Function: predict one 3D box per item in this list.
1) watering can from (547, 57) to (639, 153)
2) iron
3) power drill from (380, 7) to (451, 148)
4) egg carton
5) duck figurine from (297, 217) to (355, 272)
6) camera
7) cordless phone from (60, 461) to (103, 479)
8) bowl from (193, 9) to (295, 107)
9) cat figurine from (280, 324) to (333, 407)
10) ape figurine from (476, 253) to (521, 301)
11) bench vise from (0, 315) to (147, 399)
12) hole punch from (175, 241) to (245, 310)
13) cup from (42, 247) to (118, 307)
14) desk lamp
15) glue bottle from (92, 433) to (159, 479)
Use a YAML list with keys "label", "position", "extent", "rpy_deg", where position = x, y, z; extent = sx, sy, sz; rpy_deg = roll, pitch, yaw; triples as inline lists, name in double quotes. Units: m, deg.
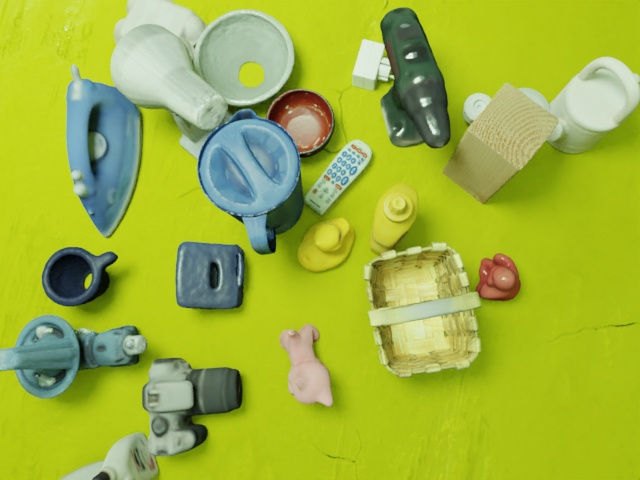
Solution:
- label: "watering can"
  position: [0.410, -0.201, 0.864]
  extent: [0.101, 0.194, 0.173]
  rpy_deg: [36, 84, 8]
- label: "iron"
  position: [-0.364, -0.142, 0.915]
  extent: [0.118, 0.141, 0.258]
  rpy_deg: [-4, 81, 2]
- label: "power drill"
  position: [0.142, -0.220, 0.872]
  extent: [0.075, 0.208, 0.229]
  rpy_deg: [-14, 81, 1]
- label: "egg carton"
  position: [-0.271, -0.357, 0.981]
  extent: [0.150, 0.069, 0.107]
  rpy_deg: [22, 83, 6]
- label: "duck figurine"
  position: [0.008, 0.003, 0.904]
  extent: [0.104, 0.086, 0.077]
  rpy_deg: [-41, 81, -4]
- label: "camera"
  position: [-0.190, 0.248, 0.867]
  extent: [0.136, 0.101, 0.143]
  rpy_deg: [-5, 81, 2]
- label: "cordless phone"
  position: [-0.339, 0.406, 0.806]
  extent: [0.094, 0.185, 0.147]
  rpy_deg: [-27, 81, -2]
- label: "bowl"
  position: [-0.122, -0.293, 0.962]
  extent: [0.167, 0.075, 0.167]
  rpy_deg: [0, 81, 2]
- label: "cat figurine"
  position: [-0.023, 0.191, 0.860]
  extent: [0.067, 0.118, 0.128]
  rpy_deg: [-19, 81, 0]
- label: "ape figurine"
  position: [0.277, 0.060, 0.881]
  extent: [0.078, 0.092, 0.076]
  rpy_deg: [-41, 81, -4]
- label: "bench vise"
  position: [-0.371, 0.153, 0.829]
  extent: [0.207, 0.220, 0.121]
  rpy_deg: [-25, 81, -1]
- label: "hole punch"
  position: [-0.170, 0.055, 0.901]
  extent: [0.101, 0.091, 0.109]
  rpy_deg: [-1, 81, 3]
- label: "cup"
  position: [-0.363, 0.055, 0.908]
  extent: [0.118, 0.095, 0.091]
  rpy_deg: [-29, 81, -2]
- label: "desk lamp"
  position: [-0.196, -0.207, 0.882]
  extent: [0.203, 0.213, 0.118]
  rpy_deg: [40, 85, 8]
- label: "glue bottle"
  position: [-0.284, 0.328, 0.821]
  extent: [0.037, 0.173, 0.078]
  rpy_deg: [-29, 81, -2]
